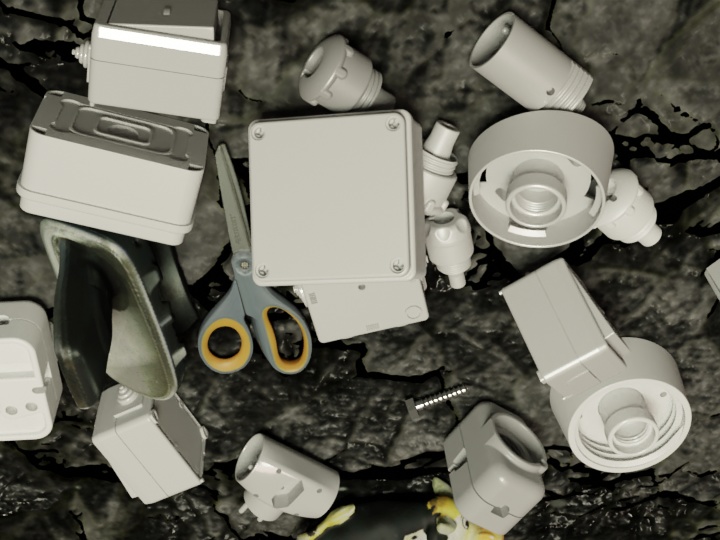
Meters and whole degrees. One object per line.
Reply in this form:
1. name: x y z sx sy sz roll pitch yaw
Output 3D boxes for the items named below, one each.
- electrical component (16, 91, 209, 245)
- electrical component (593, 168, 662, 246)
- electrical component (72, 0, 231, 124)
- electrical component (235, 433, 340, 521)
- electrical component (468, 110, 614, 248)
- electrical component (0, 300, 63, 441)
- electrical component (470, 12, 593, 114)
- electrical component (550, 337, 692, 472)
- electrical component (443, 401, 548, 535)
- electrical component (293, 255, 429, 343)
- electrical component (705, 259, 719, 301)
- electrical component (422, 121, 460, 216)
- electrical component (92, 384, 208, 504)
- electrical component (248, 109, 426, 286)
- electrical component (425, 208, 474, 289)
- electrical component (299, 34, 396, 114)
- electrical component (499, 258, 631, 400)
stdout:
1. electrical component: -0.161 -0.067 0.708 0.113 0.078 0.057 13 118 -12
2. electrical component: 0.193 -0.040 0.773 0.048 0.048 0.062 -41 124 21
3. electrical component: -0.131 -0.138 0.673 0.096 0.061 0.061 7 123 -9
4. electrical component: -0.071 0.183 0.900 0.077 0.043 0.079 31 117 -22
5. electrical component: 0.122 -0.064 0.730 0.099 0.064 0.099 7 138 6
6. electrical component: -0.258 0.072 0.804 0.054 0.059 0.095 -3 123 -2
7. electrical component: 0.117 -0.128 0.708 0.081 0.043 0.043 32 116 -22
8. electrical component: 0.212 0.115 0.865 0.108 0.060 0.108 -2 123 -3
9. electrical component: 0.109 0.154 0.863 0.054 0.095 0.059 29 116 -21
10. electrical component: 0.000 0.000 0.782 0.100 0.048 0.099 -13 123 4
11. electrical component: 0.303 0.022 0.788 0.062 0.096 0.061 -40 117 21
12. electrical component: 0.048 -0.072 0.741 0.048 0.048 0.062 19 113 -16
13. electrical component: -0.170 0.128 0.846 0.061 0.061 0.096 -23 122 11
14. electrical component: -0.014 -0.045 0.706 0.109 0.056 0.108 -2 89 14
15. electrical component: 0.067 -0.013 0.786 0.035 0.035 0.061 -13 126 4
16. electrical component: -0.005 -0.121 0.705 0.062 0.048 0.048 27 118 -28
17. electrical component: 0.151 0.037 0.794 0.061 0.096 0.062 -30 149 15
